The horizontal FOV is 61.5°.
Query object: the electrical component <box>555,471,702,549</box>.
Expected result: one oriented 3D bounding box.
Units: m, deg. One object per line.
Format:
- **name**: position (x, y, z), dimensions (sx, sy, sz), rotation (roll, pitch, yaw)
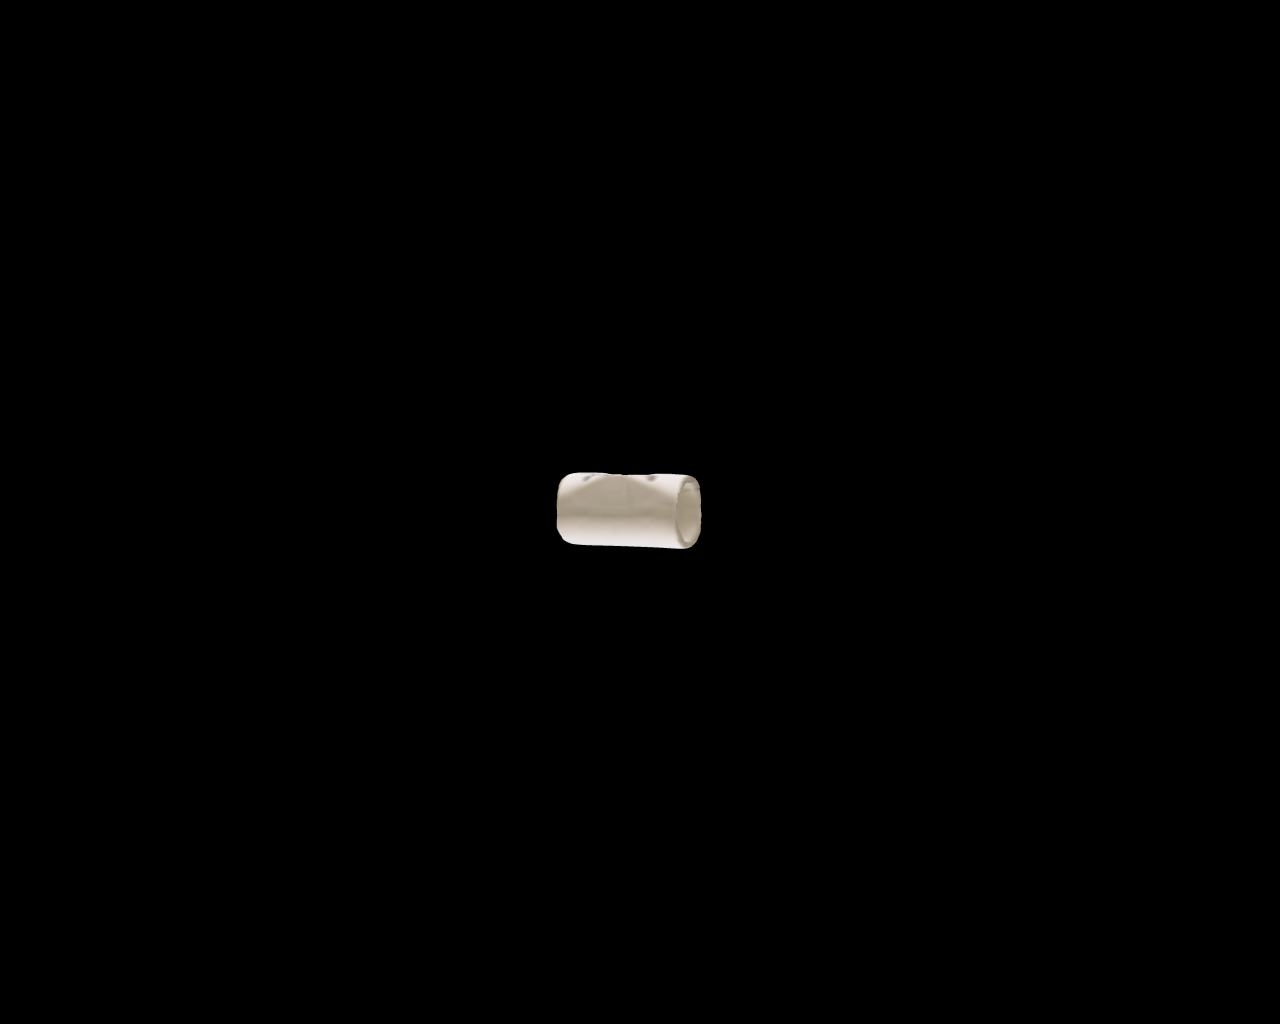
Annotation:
- **electrical component**: position (0.001, -0.003, 0.650), dimensions (0.077, 0.044, 0.079), rotation (2, 4, 24)
